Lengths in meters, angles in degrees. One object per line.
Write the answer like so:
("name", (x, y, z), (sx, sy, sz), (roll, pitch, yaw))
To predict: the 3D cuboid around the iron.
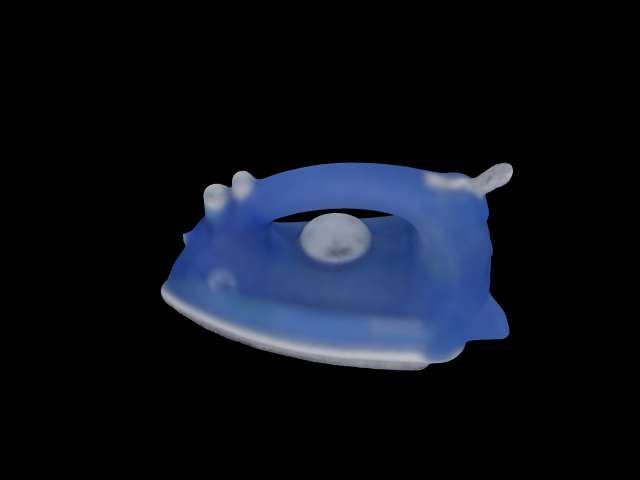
("iron", (0.004, 0.001, 0.400), (0.258, 0.141, 0.118), (2, 43, 2))
